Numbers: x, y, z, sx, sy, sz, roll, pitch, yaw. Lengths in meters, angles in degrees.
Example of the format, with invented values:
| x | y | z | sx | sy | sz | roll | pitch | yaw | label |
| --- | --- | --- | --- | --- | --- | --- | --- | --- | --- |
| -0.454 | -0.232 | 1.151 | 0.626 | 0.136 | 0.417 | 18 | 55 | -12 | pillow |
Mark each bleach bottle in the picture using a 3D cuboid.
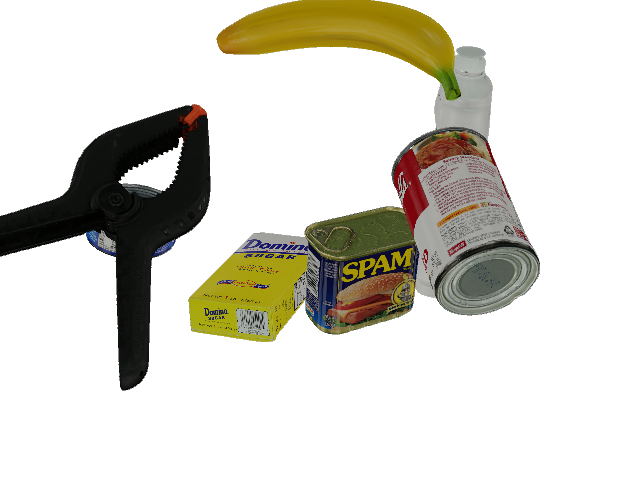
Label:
| x | y | z | sx | sy | sz | roll | pitch | yaw | label |
| --- | --- | --- | --- | --- | --- | --- | --- | --- | --- |
| 0.137 | -0.070 | 1.082 | 0.068 | 0.251 | 0.102 | 3 | 32 | -1 | bleach bottle |

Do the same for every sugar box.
| x | y | z | sx | sy | sz | roll | pitch | yaw | label |
| --- | --- | --- | --- | --- | --- | --- | --- | --- | --- |
| -0.061 | 0.045 | 1.138 | 0.093 | 0.048 | 0.176 | 7 | 27 | 17 | sugar box |

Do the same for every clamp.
| x | y | z | sx | sy | sz | roll | pitch | yaw | label |
| --- | --- | --- | --- | --- | --- | --- | --- | --- | --- |
| -0.130 | -0.009 | 0.708 | 0.165 | 0.209 | 0.036 | 36 | -30 | 13 | clamp |

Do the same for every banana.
| x | y | z | sx | sy | sz | roll | pitch | yaw | label |
| --- | --- | --- | --- | --- | --- | --- | --- | --- | --- |
| 0.020 | -0.156 | 0.814 | 0.198 | 0.069 | 0.037 | 13 | -40 | 18 | banana |

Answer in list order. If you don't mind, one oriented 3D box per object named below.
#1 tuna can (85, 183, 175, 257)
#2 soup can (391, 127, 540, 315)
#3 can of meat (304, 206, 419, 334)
| x | y | z | sx | sy | sz | roll | pitch | yaw | label |
| --- | --- | --- | --- | --- | --- | --- | --- | --- | --- |
| -0.175 | -0.018 | 0.992 | 0.086 | 0.034 | 0.086 | 8 | 30 | -5 | tuna can |
| 0.091 | -0.012 | 0.672 | 0.068 | 0.102 | 0.068 | -9 | -40 | -8 | soup can |
| 0.036 | 0.027 | 0.925 | 0.102 | 0.084 | 0.057 | -13 | 36 | -24 | can of meat |
